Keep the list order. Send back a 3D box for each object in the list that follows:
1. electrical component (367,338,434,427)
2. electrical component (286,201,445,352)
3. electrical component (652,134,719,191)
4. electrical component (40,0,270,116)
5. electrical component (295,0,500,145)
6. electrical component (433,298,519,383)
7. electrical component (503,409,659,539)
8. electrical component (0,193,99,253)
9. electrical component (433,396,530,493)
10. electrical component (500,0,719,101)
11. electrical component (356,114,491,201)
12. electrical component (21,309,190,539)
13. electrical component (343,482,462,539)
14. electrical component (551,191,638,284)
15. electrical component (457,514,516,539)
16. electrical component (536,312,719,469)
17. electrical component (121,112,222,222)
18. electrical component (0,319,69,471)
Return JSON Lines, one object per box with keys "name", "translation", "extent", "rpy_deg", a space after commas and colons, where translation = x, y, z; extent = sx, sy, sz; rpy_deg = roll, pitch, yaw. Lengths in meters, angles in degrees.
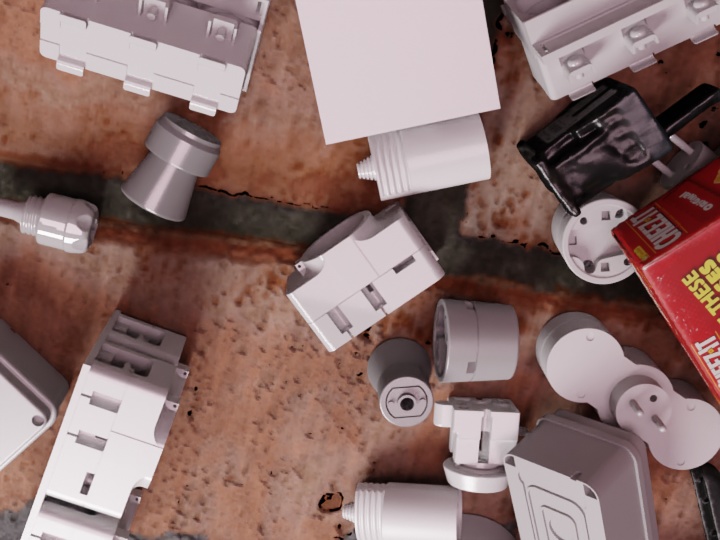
{"name": "electrical component", "translation": [0.028, 0.076, 0.708], "extent": [0.044, 0.065, 0.044], "rpy_deg": [-1, 105, -2]}
{"name": "electrical component", "translation": [0.000, 0.000, 0.694], "extent": [0.089, 0.050, 0.055], "rpy_deg": [-34, 104, 6]}
{"name": "electrical component", "translation": [0.221, -0.056, 0.691], "extent": [0.079, 0.044, 0.077], "rpy_deg": [36, 101, -11]}
{"name": "electrical component", "translation": [-0.122, -0.142, 0.636], "extent": [0.121, 0.063, 0.078], "rpy_deg": [16, 145, -7]}
{"name": "electrical component", "translation": [0.012, -0.180, 0.639], "extent": [0.105, 0.060, 0.186], "rpy_deg": [-12, 106, 1]}
{"name": "electrical component", "translation": [0.076, 0.047, 0.709], "extent": [0.047, 0.055, 0.055], "rpy_deg": [2, 105, -7]}
{"name": "electrical component", "translation": [0.150, 0.157, 0.715], "extent": [0.057, 0.078, 0.113], "rpy_deg": [-35, 123, -33]}
{"name": "electrical component", "translation": [-0.200, -0.033, 0.684], "extent": [0.061, 0.035, 0.035], "rpy_deg": [14, 104, -4]}
{"name": "electrical component", "translation": [0.082, 0.119, 0.733], "extent": [0.066, 0.048, 0.055], "rpy_deg": [3, 98, -3]}
{"name": "electrical component", "translation": [0.157, -0.157, 0.649], "extent": [0.121, 0.078, 0.063], "rpy_deg": [-25, 127, 4]}
{"name": "electrical component", "translation": [0.038, -0.071, 0.679], "extent": [0.081, 0.043, 0.043], "rpy_deg": [-12, 106, 0]}
{"name": "electrical component", "translation": [-0.168, 0.134, 0.695], "extent": [0.060, 0.105, 0.186], "rpy_deg": [21, 104, -8]}
{"name": "electrical component", "translation": [0.028, 0.169, 0.744], "extent": [0.081, 0.043, 0.043], "rpy_deg": [1, 106, 11]}
{"name": "electrical component", "translation": [0.153, -0.024, 0.695], "extent": [0.055, 0.047, 0.055], "rpy_deg": [-1, 105, -2]}
{"name": "electrical component", "translation": [0.072, 0.233, 0.767], "extent": [0.099, 0.064, 0.099], "rpy_deg": [0, 119, 0]}
{"name": "electrical component", "translation": [0.183, 0.086, 0.713], "extent": [0.138, 0.073, 0.052], "rpy_deg": [34, 101, -11]}
{"name": "electrical component", "translation": [-0.118, -0.065, 0.674], "extent": [0.045, 0.045, 0.055], "rpy_deg": [29, 102, -10]}
{"name": "electrical component", "translation": [-0.258, 0.097, 0.706], "extent": [0.113, 0.057, 0.078], "rpy_deg": [-41, 103, 8]}
